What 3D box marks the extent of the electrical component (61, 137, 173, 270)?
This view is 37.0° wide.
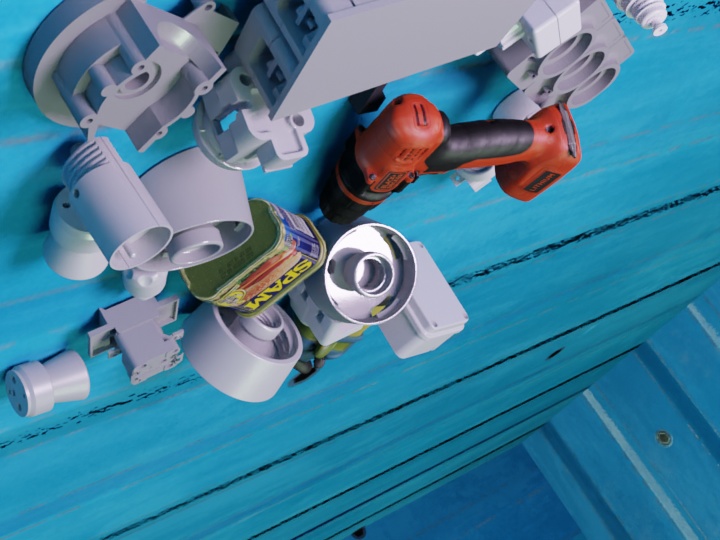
[{"bbox_3d":[-0.154,-0.045,0.657,0.043,0.081,0.043,-32,163,-11],"label":"electrical component"}]

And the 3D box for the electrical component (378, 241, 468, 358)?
[{"bbox_3d":[0.054,0.030,1.156,0.078,0.113,0.057,-10,153,-51],"label":"electrical component"}]

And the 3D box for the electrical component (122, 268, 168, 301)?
[{"bbox_3d":[-0.169,0.007,0.842,0.035,0.035,0.061,-26,163,-23],"label":"electrical component"}]

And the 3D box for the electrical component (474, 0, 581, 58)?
[{"bbox_3d":[0.109,-0.184,0.773,0.077,0.065,0.047,-35,162,4],"label":"electrical component"}]

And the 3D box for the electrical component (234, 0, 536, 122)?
[{"bbox_3d":[0.025,-0.167,0.655,0.186,0.060,0.105,-24,169,-30],"label":"electrical component"}]

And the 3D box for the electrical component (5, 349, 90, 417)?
[{"bbox_3d":[-0.260,0.094,0.895,0.055,0.045,0.045,-18,156,-40],"label":"electrical component"}]

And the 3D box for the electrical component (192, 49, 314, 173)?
[{"bbox_3d":[-0.071,-0.097,0.688,0.058,0.078,0.057,-18,175,-42],"label":"electrical component"}]

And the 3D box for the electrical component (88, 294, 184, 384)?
[{"bbox_3d":[-0.184,0.057,0.899,0.081,0.063,0.042,-25,159,-24],"label":"electrical component"}]

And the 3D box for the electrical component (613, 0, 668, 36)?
[{"bbox_3d":[0.225,-0.222,0.866,0.040,0.078,0.040,-17,155,-8],"label":"electrical component"}]

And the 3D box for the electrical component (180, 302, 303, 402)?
[{"bbox_3d":[-0.103,0.060,0.982,0.060,0.108,0.108,-49,157,25],"label":"electrical component"}]

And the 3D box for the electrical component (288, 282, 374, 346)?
[{"bbox_3d":[-0.034,0.019,1.013,0.050,0.089,0.055,-24,160,-27],"label":"electrical component"}]

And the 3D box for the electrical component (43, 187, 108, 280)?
[{"bbox_3d":[-0.184,-0.026,0.713,0.045,0.045,0.055,-21,158,-34],"label":"electrical component"}]

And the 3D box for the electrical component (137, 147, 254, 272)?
[{"bbox_3d":[-0.127,-0.041,0.782,0.099,0.064,0.099,-19,166,-5],"label":"electrical component"}]

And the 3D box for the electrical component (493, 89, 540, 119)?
[{"bbox_3d":[0.157,-0.138,1.004,0.055,0.047,0.055,-30,162,-11],"label":"electrical component"}]

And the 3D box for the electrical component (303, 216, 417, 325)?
[{"bbox_3d":[0.000,0.000,0.961,0.099,0.099,0.064,-27,-164,-20],"label":"electrical component"}]

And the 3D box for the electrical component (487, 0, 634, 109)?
[{"bbox_3d":[0.161,-0.183,0.871,0.089,0.061,0.150,-39,161,15],"label":"electrical component"}]

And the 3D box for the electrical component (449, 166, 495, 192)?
[{"bbox_3d":[0.114,-0.105,1.022,0.066,0.048,0.055,-36,170,8],"label":"electrical component"}]
